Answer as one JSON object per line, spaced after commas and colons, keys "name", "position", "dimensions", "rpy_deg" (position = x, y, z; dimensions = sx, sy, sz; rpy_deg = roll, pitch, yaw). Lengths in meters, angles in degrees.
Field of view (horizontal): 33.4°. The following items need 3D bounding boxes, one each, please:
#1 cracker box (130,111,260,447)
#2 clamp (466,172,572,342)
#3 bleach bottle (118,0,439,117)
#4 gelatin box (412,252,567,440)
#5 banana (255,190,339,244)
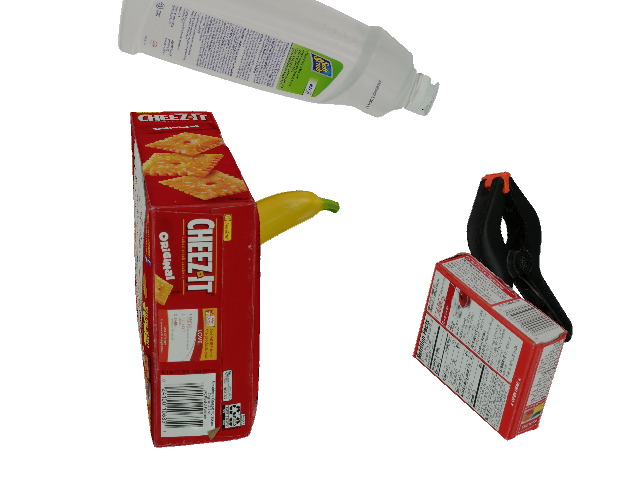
{"name": "cracker box", "position": [-0.091, 0.015, 0.737], "dimensions": [0.072, 0.164, 0.214], "rpy_deg": [-2, 22, -12]}
{"name": "clamp", "position": [0.162, 0.029, 0.945], "dimensions": [0.120, 0.171, 0.039], "rpy_deg": [-23, 7, -40]}
{"name": "bleach bottle", "position": [-0.030, -0.152, 0.845], "dimensions": [0.250, 0.068, 0.103], "rpy_deg": [21, -30, -4]}
{"name": "gelatin box", "position": [0.098, 0.061, 0.630], "dimensions": [0.030, 0.073, 0.089], "rpy_deg": [-16, 40, -32]}
{"name": "banana", "position": [-0.074, 0.008, 0.988], "dimensions": [0.198, 0.069, 0.037], "rpy_deg": [-33, 42, 2]}
